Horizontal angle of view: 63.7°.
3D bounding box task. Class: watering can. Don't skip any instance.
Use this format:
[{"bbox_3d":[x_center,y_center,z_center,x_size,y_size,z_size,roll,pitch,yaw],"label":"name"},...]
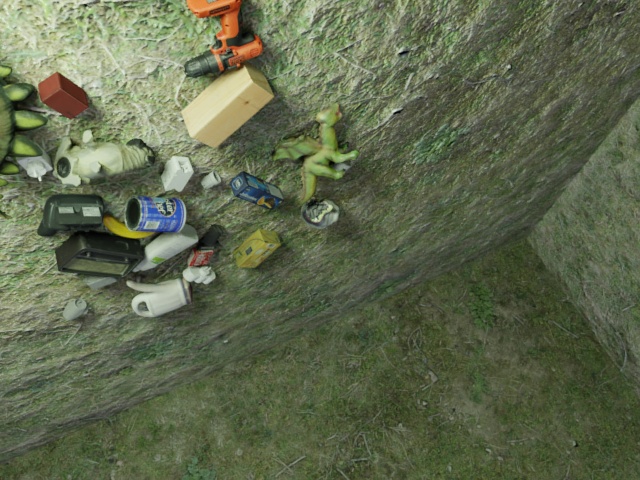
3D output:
[{"bbox_3d":[-0.587,0.199,1.907,0.225,0.106,0.340,-19,155,-18],"label":"watering can"}]

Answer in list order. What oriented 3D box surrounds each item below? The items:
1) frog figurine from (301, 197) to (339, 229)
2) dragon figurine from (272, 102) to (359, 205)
[{"bbox_3d":[0.006,-0.096,1.908,0.137,0.124,0.158,2,171,17],"label":"frog figurine"},{"bbox_3d":[-0.038,-0.257,1.599,0.241,0.125,0.403,17,132,-32],"label":"dragon figurine"}]
